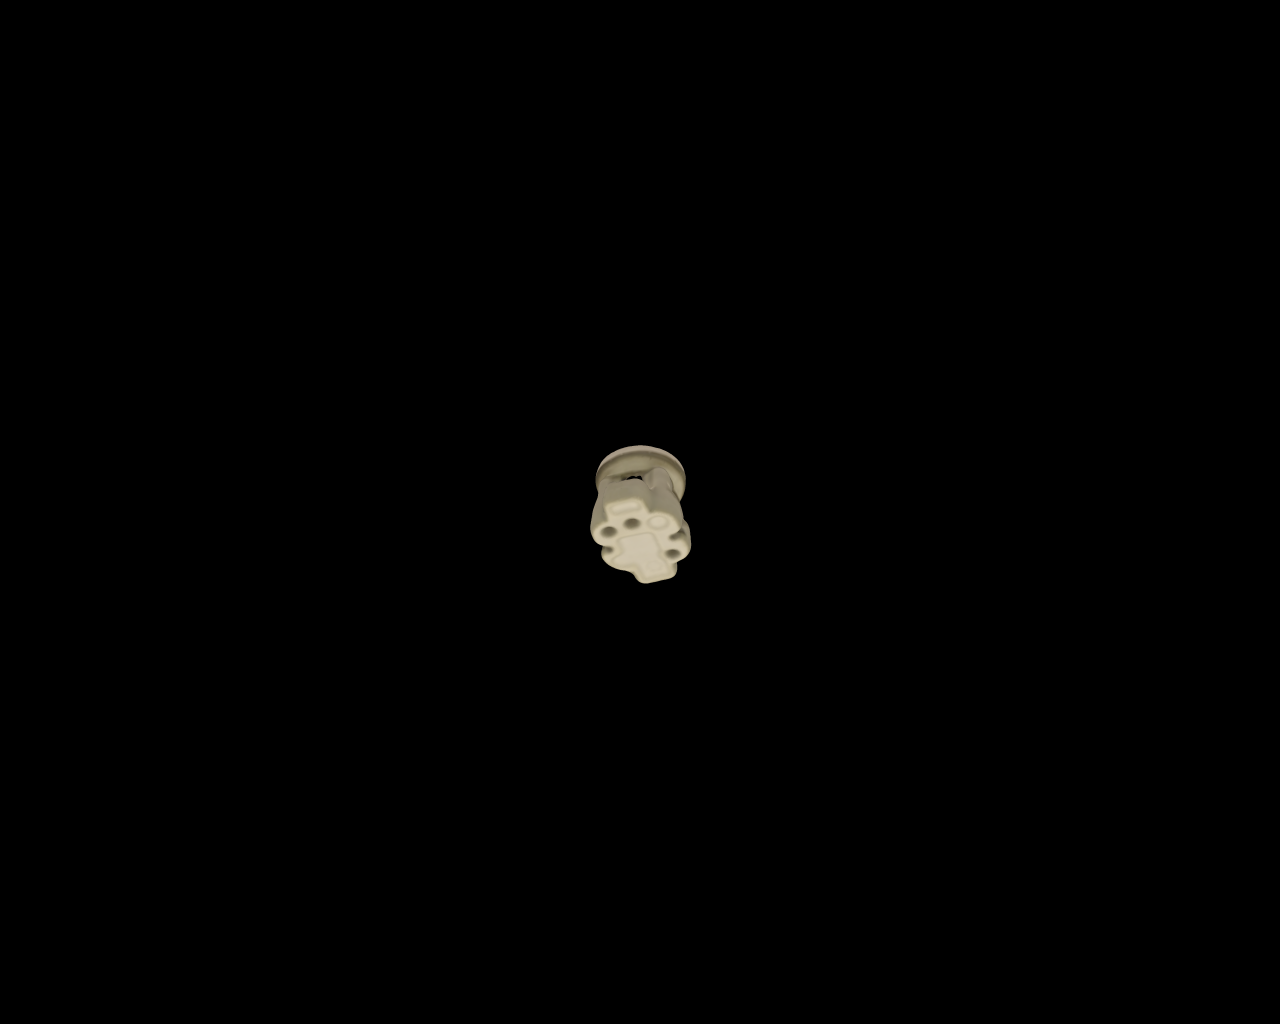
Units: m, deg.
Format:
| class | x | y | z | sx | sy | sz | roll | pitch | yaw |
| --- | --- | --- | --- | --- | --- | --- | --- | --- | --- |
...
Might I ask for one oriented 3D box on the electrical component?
| class | x | y | z | sx | sy | sz | roll | pitch | yaw |
| --- | --- | --- | --- | --- | --- | --- | --- | --- | --- |
| electrical component | 0.001 | -0.003 | 0.650 | 0.058 | 0.057 | 0.078 | -11 | -43 | 12 |
